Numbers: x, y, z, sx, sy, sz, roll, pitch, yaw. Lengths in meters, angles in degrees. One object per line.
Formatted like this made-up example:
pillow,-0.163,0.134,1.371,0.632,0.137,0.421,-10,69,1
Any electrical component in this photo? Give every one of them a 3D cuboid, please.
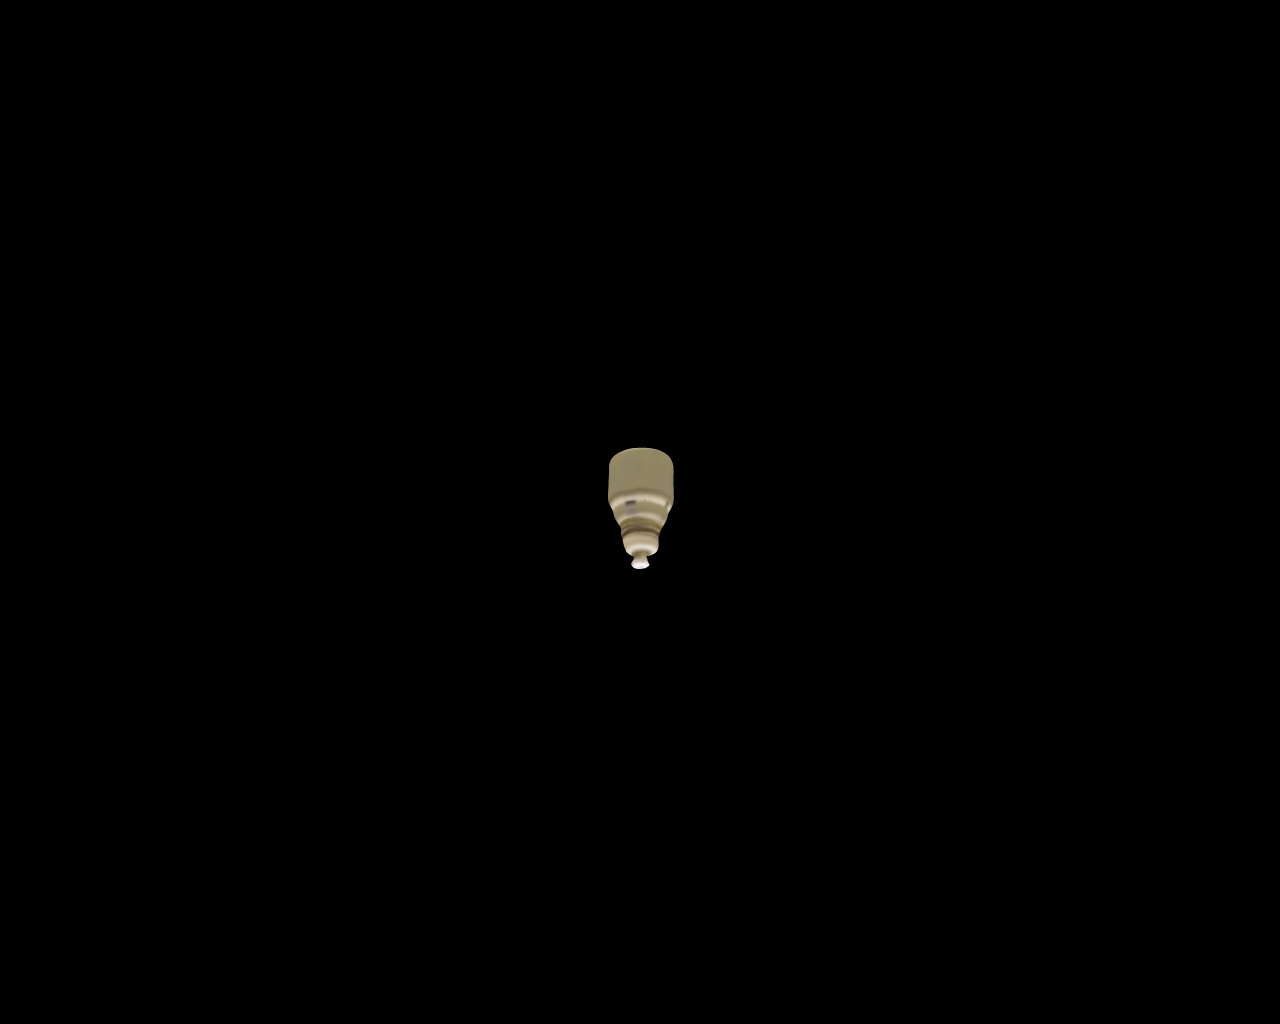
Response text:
electrical component,0.001,-0.003,0.650,0.040,0.078,0.040,0,-23,0
